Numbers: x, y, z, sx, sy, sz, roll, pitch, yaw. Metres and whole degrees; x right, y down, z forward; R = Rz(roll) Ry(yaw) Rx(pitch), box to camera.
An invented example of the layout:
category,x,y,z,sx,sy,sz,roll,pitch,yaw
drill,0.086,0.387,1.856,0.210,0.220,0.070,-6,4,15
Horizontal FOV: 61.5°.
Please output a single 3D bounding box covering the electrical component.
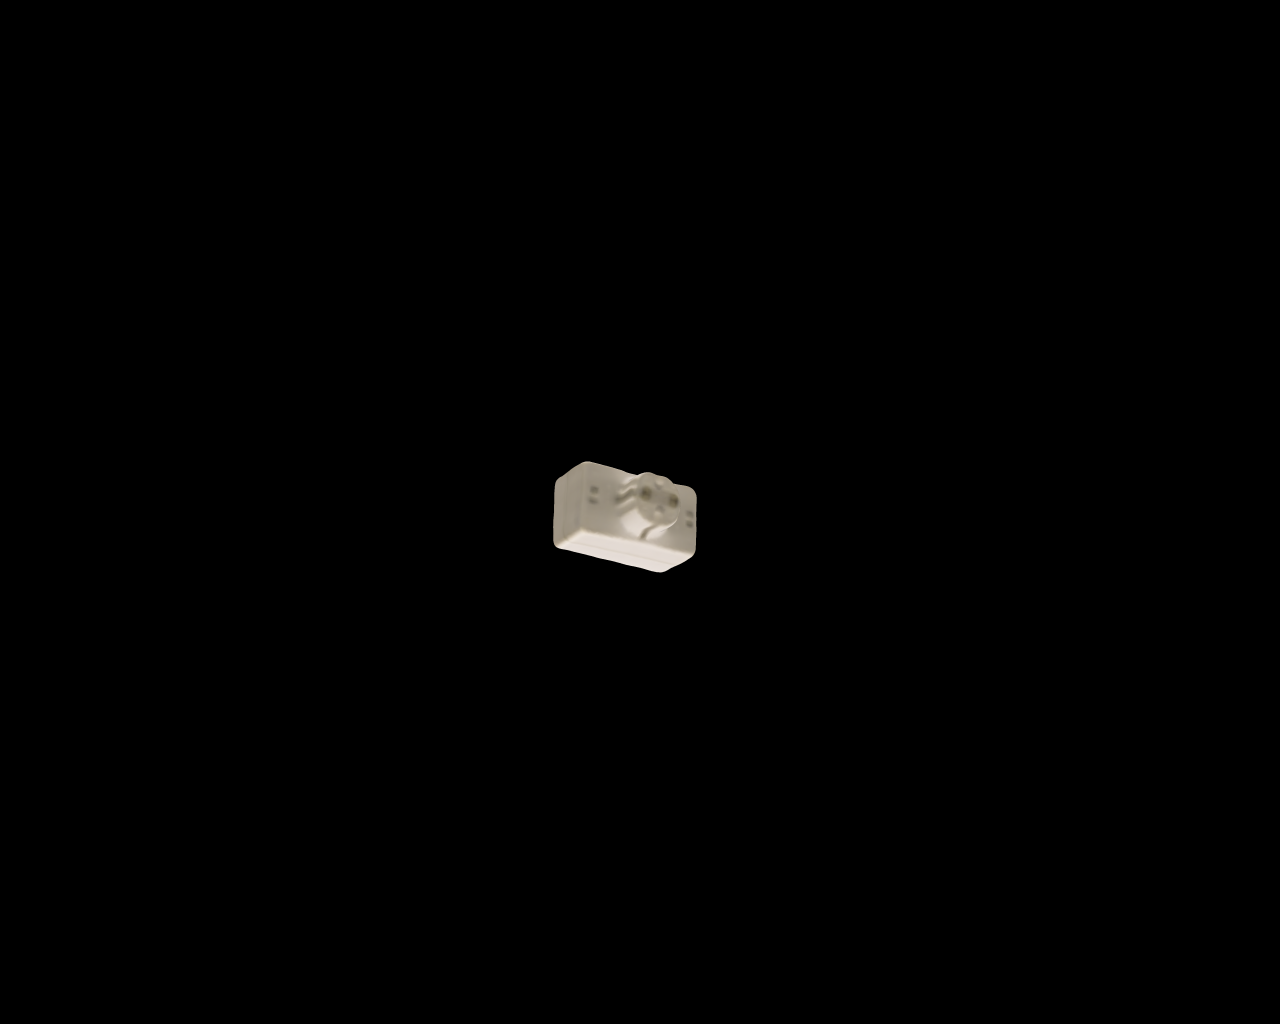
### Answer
category,x,y,z,sx,sy,sz,roll,pitch,yaw
electrical component,0.001,-0.003,0.650,0.083,0.047,0.075,14,-27,-29
